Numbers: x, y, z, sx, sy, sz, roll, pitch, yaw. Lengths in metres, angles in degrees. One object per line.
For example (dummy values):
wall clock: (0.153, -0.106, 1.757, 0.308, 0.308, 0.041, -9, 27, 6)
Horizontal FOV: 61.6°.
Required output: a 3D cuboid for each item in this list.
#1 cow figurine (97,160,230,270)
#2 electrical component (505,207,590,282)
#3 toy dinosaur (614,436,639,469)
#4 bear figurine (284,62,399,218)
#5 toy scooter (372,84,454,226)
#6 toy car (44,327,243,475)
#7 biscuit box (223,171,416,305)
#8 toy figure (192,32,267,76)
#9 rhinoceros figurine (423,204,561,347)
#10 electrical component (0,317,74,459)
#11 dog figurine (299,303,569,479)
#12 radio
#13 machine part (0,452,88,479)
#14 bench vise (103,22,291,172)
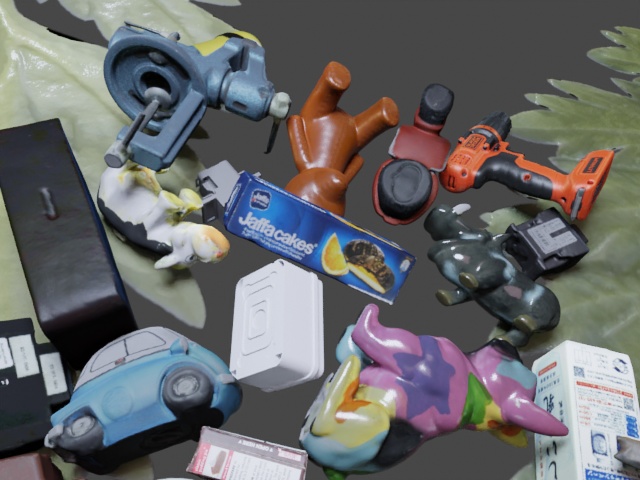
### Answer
cow figurine: (-0.178, -0.017, 0.589, 0.167, 0.068, 0.098, 45, 105, 18)
electrical component: (0.294, 0.002, 0.673, 0.119, 0.047, 0.075, -16, 62, -17)
toy dinosaur: (0.462, 0.282, 0.475, 0.471, 0.105, 0.198, 23, 56, -7)
bear figurine: (0.011, -0.092, 0.641, 0.120, 0.132, 0.196, 30, 47, -22)
toy scooter: (0.114, -0.091, 0.669, 0.075, 0.135, 0.184, 22, 76, 4)
toy car: (-0.157, 0.135, 0.484, 0.162, 0.109, 0.103, -16, 56, -13)
biscuit box: (-0.001, -0.002, 0.568, 0.202, 0.063, 0.059, 24, 99, -18)
toy figure: (-0.157, -0.233, 0.731, 0.180, 0.082, 0.089, -24, 67, -20)
rhinoceros figurine: (0.193, 0.035, 0.620, 0.112, 0.073, 0.190, -36, 70, -26)
electrical component: (-0.286, 0.132, 0.462, 0.134, 0.058, 0.115, -1, 64, -45)
dog figurine: (0.110, 0.162, 0.508, 0.219, 0.108, 0.191, 25, 56, 4)
radio: (-0.250, 0.004, 0.532, 0.073, 0.131, 0.230, -19, 63, -20)
machine part: (-0.251, 0.277, 0.385, 0.201, 0.087, 0.201, -15, 61, -16)
bench vise: (-0.151, -0.149, 0.598, 0.223, 0.129, 0.241, 28, 45, -11)
